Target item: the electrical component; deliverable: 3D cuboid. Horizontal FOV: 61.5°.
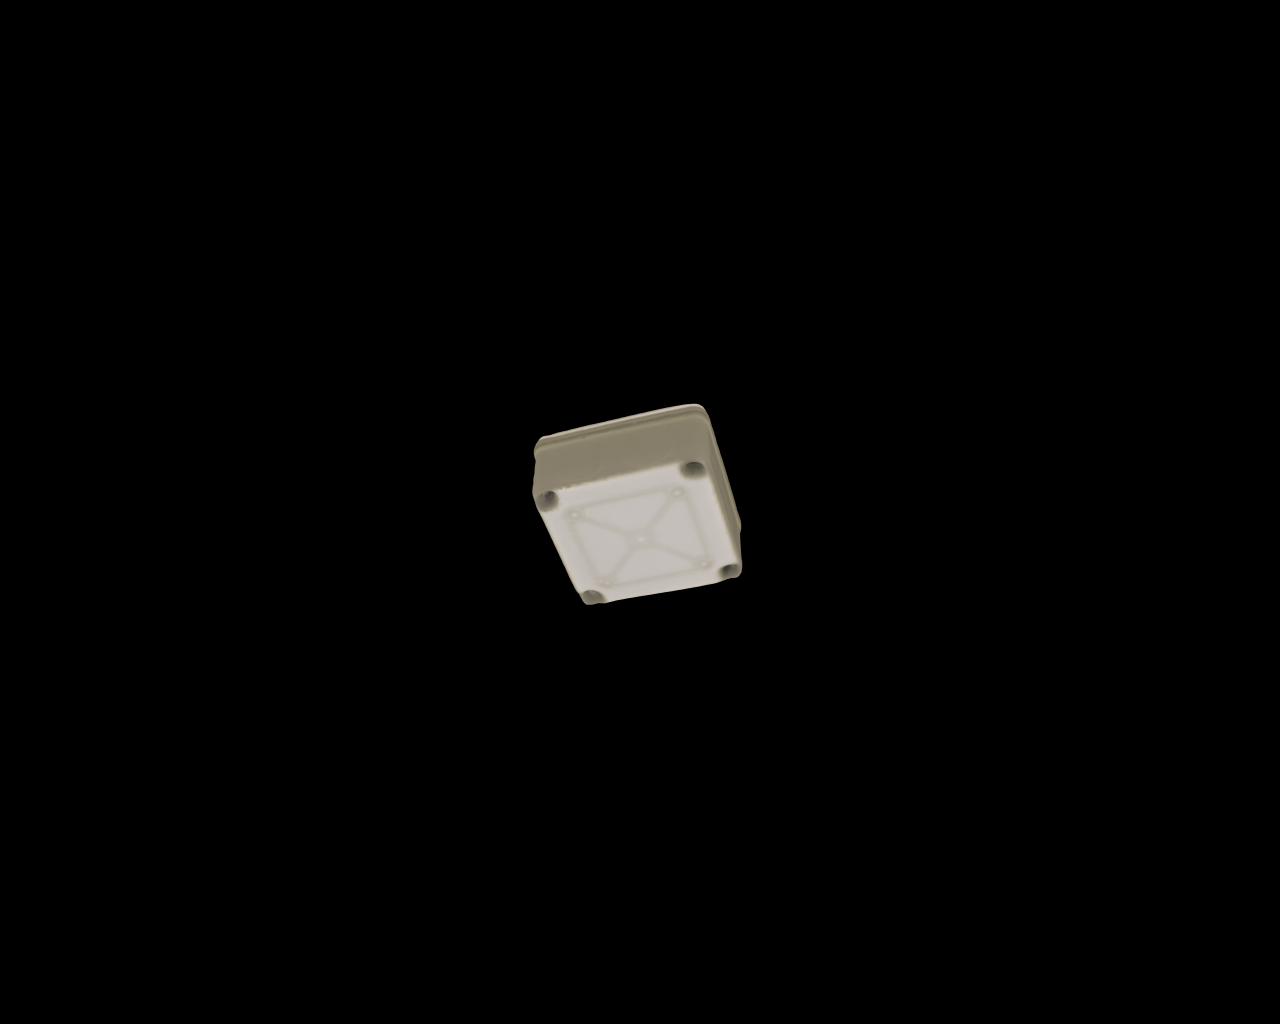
[{"bbox_3d":[0.001,-0.003,0.650,0.109,0.056,0.108,-11,-47,11],"label":"electrical component"}]
